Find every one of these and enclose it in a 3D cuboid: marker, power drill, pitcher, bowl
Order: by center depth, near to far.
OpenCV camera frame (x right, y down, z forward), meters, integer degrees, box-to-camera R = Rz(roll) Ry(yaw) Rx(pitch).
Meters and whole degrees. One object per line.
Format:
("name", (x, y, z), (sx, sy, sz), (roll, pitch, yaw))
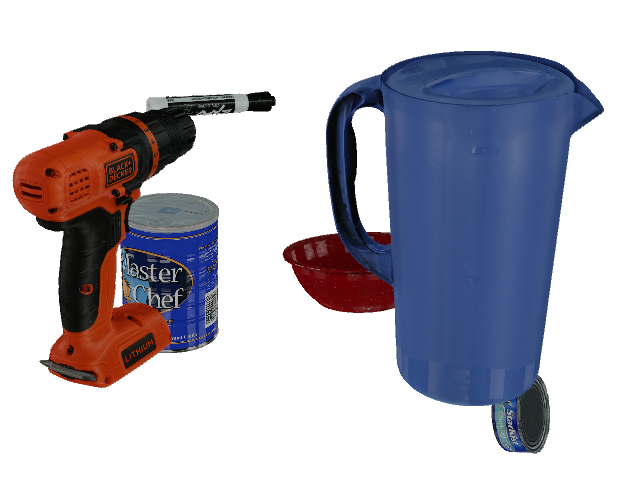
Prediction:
("pitcher", (0.099, -0.009, 0.770), (0.144, 0.243, 0.149), (-16, 28, -30))
("power drill", (-0.152, 0.001, 0.800), (0.057, 0.188, 0.184), (11, 23, 27))
("marker", (-0.098, -0.124, 0.975), (0.121, 0.020, 0.020), (-7, 3, -24))
("bowl", (0.043, 0.035, 1.096), (0.162, 0.055, 0.162), (-2, 13, 0))

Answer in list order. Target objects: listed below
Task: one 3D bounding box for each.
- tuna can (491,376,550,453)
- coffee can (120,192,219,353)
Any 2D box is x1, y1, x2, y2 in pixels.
("tuna can", (0.218, 0.187, 1.159), (0.034, 0.086, 0.086), (-5, -3, 33))
("coffee can", (-0.158, 0.032, 1.118), (0.103, 0.140, 0.103), (2, 22, -1))
